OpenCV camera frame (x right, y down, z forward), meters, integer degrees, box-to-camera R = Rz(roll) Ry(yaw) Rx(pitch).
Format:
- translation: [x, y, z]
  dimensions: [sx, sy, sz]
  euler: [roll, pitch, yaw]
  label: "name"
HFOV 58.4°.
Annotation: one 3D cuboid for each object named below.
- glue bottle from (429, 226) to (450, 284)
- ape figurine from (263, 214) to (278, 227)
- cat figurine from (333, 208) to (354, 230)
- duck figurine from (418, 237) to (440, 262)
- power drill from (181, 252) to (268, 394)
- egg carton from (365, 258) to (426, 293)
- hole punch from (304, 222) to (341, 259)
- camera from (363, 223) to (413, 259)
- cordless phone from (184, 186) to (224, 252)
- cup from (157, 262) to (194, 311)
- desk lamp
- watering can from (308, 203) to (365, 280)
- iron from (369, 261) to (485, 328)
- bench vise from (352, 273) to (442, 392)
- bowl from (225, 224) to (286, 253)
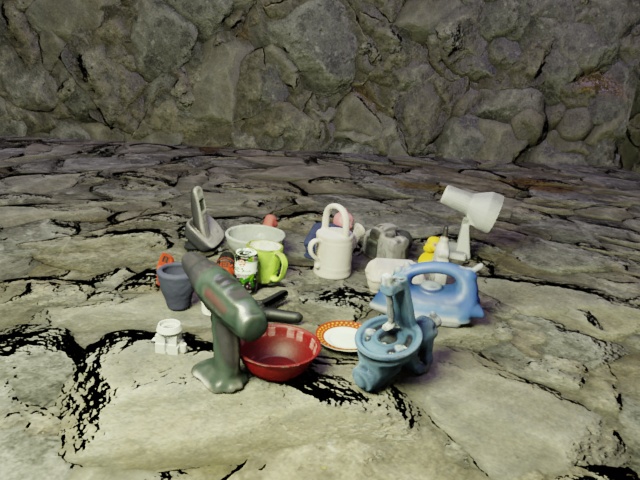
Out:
- translation: [0.308, 0.048, 1.451]
  dimensions: [0.037, 0.173, 0.078]
  euler: [4, 19, 1]
  label: "glue bottle"
- translation: [-0.147, -0.031, 1.711]
  dimensions: [0.076, 0.092, 0.077]
  euler: [-8, 22, -32]
  label: "ape figurine"
- translation: [0.054, -0.042, 1.748]
  dimensions: [0.128, 0.118, 0.067]
  euler: [-12, 25, -40]
  label: "cat figurine"
- translation: [0.326, 0.031, 1.640]
  dimensions: [0.077, 0.086, 0.105]
  euler: [20, 24, 39]
  label: "duck figurine"
- translation: [-0.177, 0.147, 0.996]
  dimensions: [0.076, 0.208, 0.228]
  euler: [-13, 25, -41]
  label: "power drill"
- translation: [0.190, 0.093, 1.454]
  dimensions: [0.150, 0.069, 0.107]
  euler: [3, 19, -3]
  label: "egg carton"
- translation: [0.015, 0.006, 1.639]
  dimensions: [0.108, 0.091, 0.101]
  euler: [10, 20, 17]
  label: "hole punch"
- translation: [0.216, 0.005, 1.671]
  dimensions: [0.137, 0.101, 0.142]
  euler: [-10, 23, -36]
  label: "camera"
- translation: [-0.331, -0.071, 1.642]
  dimensions: [0.094, 0.185, 0.147]
  euler: [5, 19, 4]
  label: "cordless phone"
- translation: [-0.302, 0.104, 1.272]
  dimensions: [0.118, 0.095, 0.091]
  euler: [-8, 22, -32]
  label: "cup"
- translation: [0.429, -0.052, 1.708]
  dimensions: [0.203, 0.213, 0.118]
  euler: [8, 19, 11]
  label: "desk lamp"
- translation: [0.043, -0.004, 1.512]
  dimensions: [0.100, 0.194, 0.173]
  euler: [14, 21, 27]
  label: "watering can"
- translation: [0.247, 0.107, 1.311]
  dimensions: [0.258, 0.141, 0.118]
  euler: [6, 19, 5]
  label: "iron"
- translation: [0.141, 0.148, 1.046]
  dimensions: [0.121, 0.220, 0.208]
  euler: [14, 21, 27]
  label: "bench vise"
- translation: [-0.181, 0.014, 1.597]
  dimensions: [0.167, 0.075, 0.167]
  euler: [4, 19, -1]
  label: "bowl"
